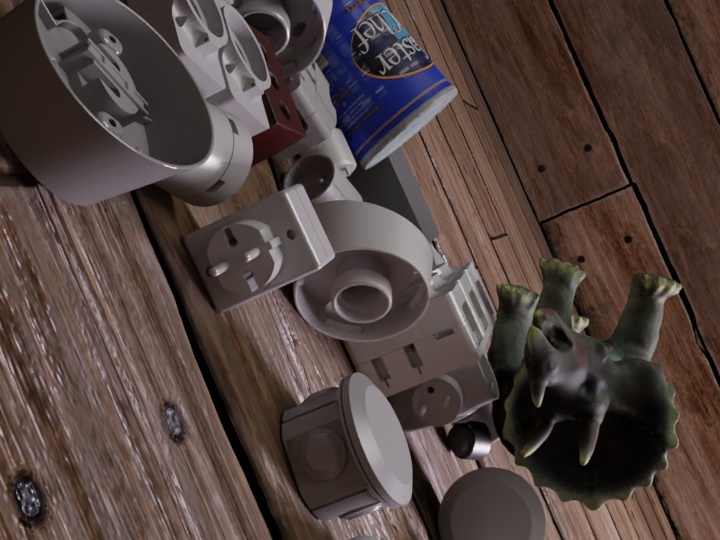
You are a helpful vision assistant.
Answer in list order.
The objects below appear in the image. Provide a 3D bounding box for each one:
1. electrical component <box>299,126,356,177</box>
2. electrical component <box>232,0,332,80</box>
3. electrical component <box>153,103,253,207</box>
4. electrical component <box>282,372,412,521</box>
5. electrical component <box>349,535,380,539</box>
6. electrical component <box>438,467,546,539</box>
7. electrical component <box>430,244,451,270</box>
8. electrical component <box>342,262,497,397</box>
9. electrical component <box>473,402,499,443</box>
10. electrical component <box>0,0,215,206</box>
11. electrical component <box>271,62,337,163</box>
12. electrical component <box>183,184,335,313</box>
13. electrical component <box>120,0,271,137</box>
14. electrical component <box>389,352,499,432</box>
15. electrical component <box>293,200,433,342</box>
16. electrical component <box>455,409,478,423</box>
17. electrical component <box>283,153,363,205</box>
[{"bbox_3d":[-0.033,-0.105,0.878,0.078,0.040,0.040,67,14,13],"label":"electrical component"},{"bbox_3d":[-0.069,-0.185,0.768,0.099,0.099,0.064,54,25,-39],"label":"electrical component"},{"bbox_3d":[-0.093,-0.066,0.575,0.047,0.055,0.055,24,44,-63],"label":"electrical component"},{"bbox_3d":[-0.006,0.104,0.623,0.080,0.051,0.080,58,16,-28],"label":"electrical component"},{"bbox_3d":[0.003,0.164,0.594,0.035,0.035,0.061,69,12,9],"label":"electrical component"},{"bbox_3d":[0.102,0.190,0.822,0.051,0.080,0.080,26,42,-76],"label":"electrical component"},{"bbox_3d":[0.070,0.039,1.004,0.099,0.048,0.099,48,23,-52],"label":"electrical component"},{"bbox_3d":[0.049,0.041,0.841,0.061,0.089,0.150,65,14,-3],"label":"electrical component"},{"bbox_3d":[0.111,0.133,1.020,0.065,0.044,0.044,63,14,7],"label":"electrical component"},{"bbox_3d":[-0.118,-0.079,0.480,0.099,0.064,0.099,58,16,-28],"label":"electrical component"},{"bbox_3d":[-0.053,-0.127,0.820,0.055,0.050,0.089,56,17,-34],"label":"electrical component"},{"bbox_3d":[-0.059,-0.009,0.581,0.047,0.066,0.077,65,14,-5],"label":"electrical component"},{"bbox_3d":[-0.116,-0.171,0.641,0.105,0.060,0.186,38,31,-62],"label":"electrical component"},{"bbox_3d":[0.061,0.097,0.824,0.044,0.077,0.079,66,15,-2],"label":"electrical component"},{"bbox_3d":[0.000,0.000,0.725,0.099,0.099,0.064,55,24,-39],"label":"electrical component"},{"bbox_3d":[0.082,0.099,0.935,0.066,0.048,0.055,44,43,-40],"label":"electrical component"},{"bbox_3d":[-0.021,-0.050,0.827,0.081,0.043,0.043,47,23,-52],"label":"electrical component"}]
